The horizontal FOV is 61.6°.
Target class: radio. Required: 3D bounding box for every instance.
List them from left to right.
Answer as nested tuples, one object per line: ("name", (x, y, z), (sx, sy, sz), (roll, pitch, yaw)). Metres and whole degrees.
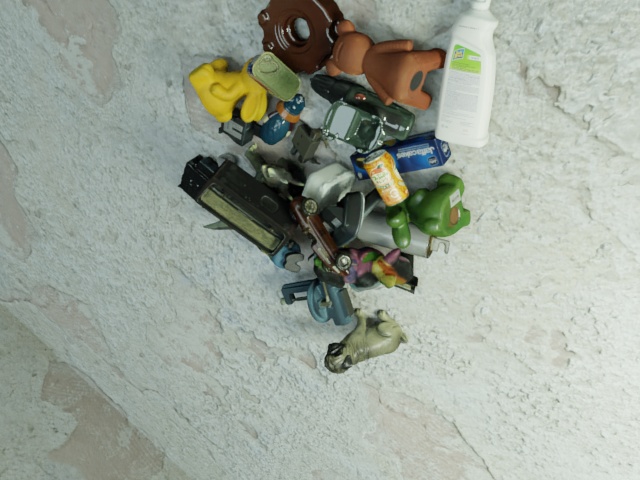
("radio", (-0.159, -0.071, 1.220), (0.229, 0.073, 0.131), (35, 146, -11))

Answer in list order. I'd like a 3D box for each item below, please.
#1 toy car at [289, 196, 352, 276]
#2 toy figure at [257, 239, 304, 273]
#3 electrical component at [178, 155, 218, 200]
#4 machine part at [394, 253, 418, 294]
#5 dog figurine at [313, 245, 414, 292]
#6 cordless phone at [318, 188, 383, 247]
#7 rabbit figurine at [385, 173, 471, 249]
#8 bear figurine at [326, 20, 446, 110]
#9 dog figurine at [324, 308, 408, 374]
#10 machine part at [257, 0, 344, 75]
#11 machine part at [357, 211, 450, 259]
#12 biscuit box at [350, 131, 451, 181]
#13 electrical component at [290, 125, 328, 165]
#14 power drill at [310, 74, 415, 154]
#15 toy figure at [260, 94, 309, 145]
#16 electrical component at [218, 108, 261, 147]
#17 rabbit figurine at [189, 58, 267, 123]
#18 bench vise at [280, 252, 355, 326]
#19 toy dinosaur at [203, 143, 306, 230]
("toy car", (-0.002, -0.003, 1.151), (0.202, 0.053, 0.089), (60, 155, -8))
("toy figure", (-0.104, 0.020, 1.369), (0.089, 0.082, 0.180), (36, -177, -31))
("electrical component", (-0.309, -0.159, 1.435), (0.115, 0.058, 0.134), (38, 135, 2))
("machine part", (0.200, 0.067, 1.279), (0.084, 0.039, 0.138), (21, 133, 30))
("dog figurine", (0.101, 0.059, 1.217), (0.191, 0.108, 0.219), (16, 170, -20))
("cordless phone", (0.089, -0.075, 1.173), (0.088, 0.184, 0.146), (50, 159, 0))
("rabbit figurine", (0.205, -0.052, 1.127), (0.170, 0.159, 0.121), (11, 138, 46))
("bear figurine", (0.116, -0.328, 1.006), (0.196, 0.132, 0.120), (36, 123, 33))
("dog figurine", (0.118, 0.282, 1.381), (0.173, 0.190, 0.121), (-2, 120, 33))
("machine part", (-0.038, -0.419, 1.069), (0.180, 0.056, 0.179), (16, 129, 21))
("machine part", (0.172, -0.016, 1.208), (0.243, 0.079, 0.079), (15, 129, 25))
("biscuit box", (0.165, -0.174, 1.109), (0.203, 0.059, 0.062), (-6, 118, 36))
("electrical component", (-0.024, -0.216, 1.218), (0.078, 0.045, 0.102), (54, 138, 30))
("power drill", (0.064, -0.243, 1.026), (0.232, 0.207, 0.086), (25, 114, 2))
("toy figure", (-0.081, -0.275, 1.200), (0.154, 0.064, 0.058), (-43, 56, 40))
("electrical component", (-0.180, -0.264, 1.280), (0.119, 0.048, 0.074), (34, 134, 10))
("rabbit figurine", (-0.177, -0.336, 1.179), (0.173, 0.122, 0.162), (-20, 97, 18))
("bench vise", (-0.016, 0.126, 1.409), (0.241, 0.129, 0.223), (-13, 111, 34))
("toy dinosaur", (-0.162, -0.094, 1.351), (0.192, 0.131, 0.404), (42, 141, 1))
